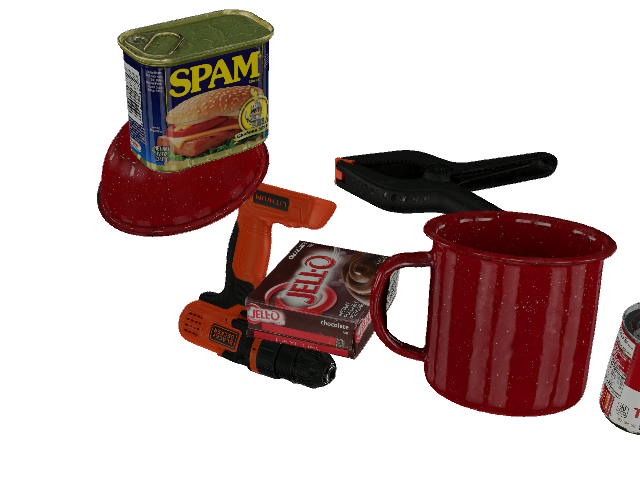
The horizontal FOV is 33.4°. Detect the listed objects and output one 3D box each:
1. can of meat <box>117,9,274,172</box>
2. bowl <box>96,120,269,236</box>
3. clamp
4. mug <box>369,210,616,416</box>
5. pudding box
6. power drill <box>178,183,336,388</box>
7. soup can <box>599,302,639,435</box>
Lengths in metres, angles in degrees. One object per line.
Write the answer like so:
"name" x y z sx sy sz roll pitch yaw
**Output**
"can of meat" -0.082 -0.102 0.724 0.101 0.084 0.058 -20 39 -30
"bowl" -0.130 -0.076 0.945 0.162 0.055 0.162 -10 41 8
"clamp" 0.118 -0.055 1.000 0.210 0.036 0.164 13 32 20
"mug" 0.082 0.035 0.529 0.117 0.081 0.093 2 15 -4
"pudding box" 0.004 0.044 0.831 0.090 0.039 0.113 11 26 18
"power drill" -0.046 0.041 1.075 0.185 0.187 0.057 17 1 27
"soup can" 0.291 0.115 0.949 0.068 0.102 0.068 3 35 -2
